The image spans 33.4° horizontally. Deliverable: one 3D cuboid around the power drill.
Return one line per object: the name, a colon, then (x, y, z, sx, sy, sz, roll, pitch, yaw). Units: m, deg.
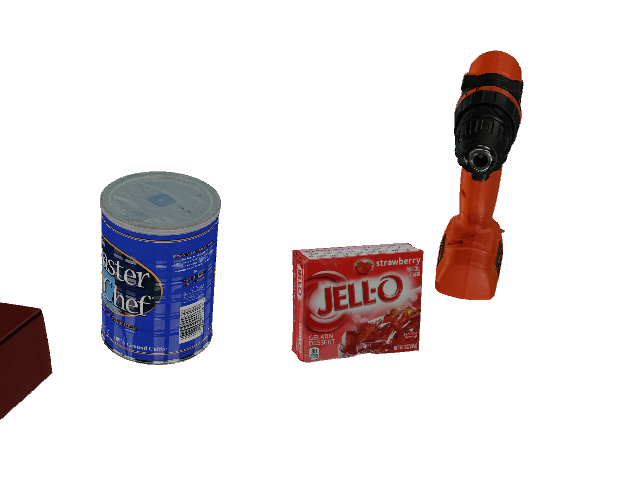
power drill: (0.133, -0.046, 0.892, 0.057, 0.188, 0.184, 10, 32, 10)

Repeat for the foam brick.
foam brick: (-0.225, 0.082, 0.712, 0.053, 0.051, 0.078, 7, 29, 23)

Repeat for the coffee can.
coffee can: (-0.143, 0.024, 0.946, 0.102, 0.140, 0.103, 5, 30, -3)

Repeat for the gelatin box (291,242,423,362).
gelatin box: (0.025, 0.042, 0.735, 0.089, 0.073, 0.030, -4, 14, -19)
